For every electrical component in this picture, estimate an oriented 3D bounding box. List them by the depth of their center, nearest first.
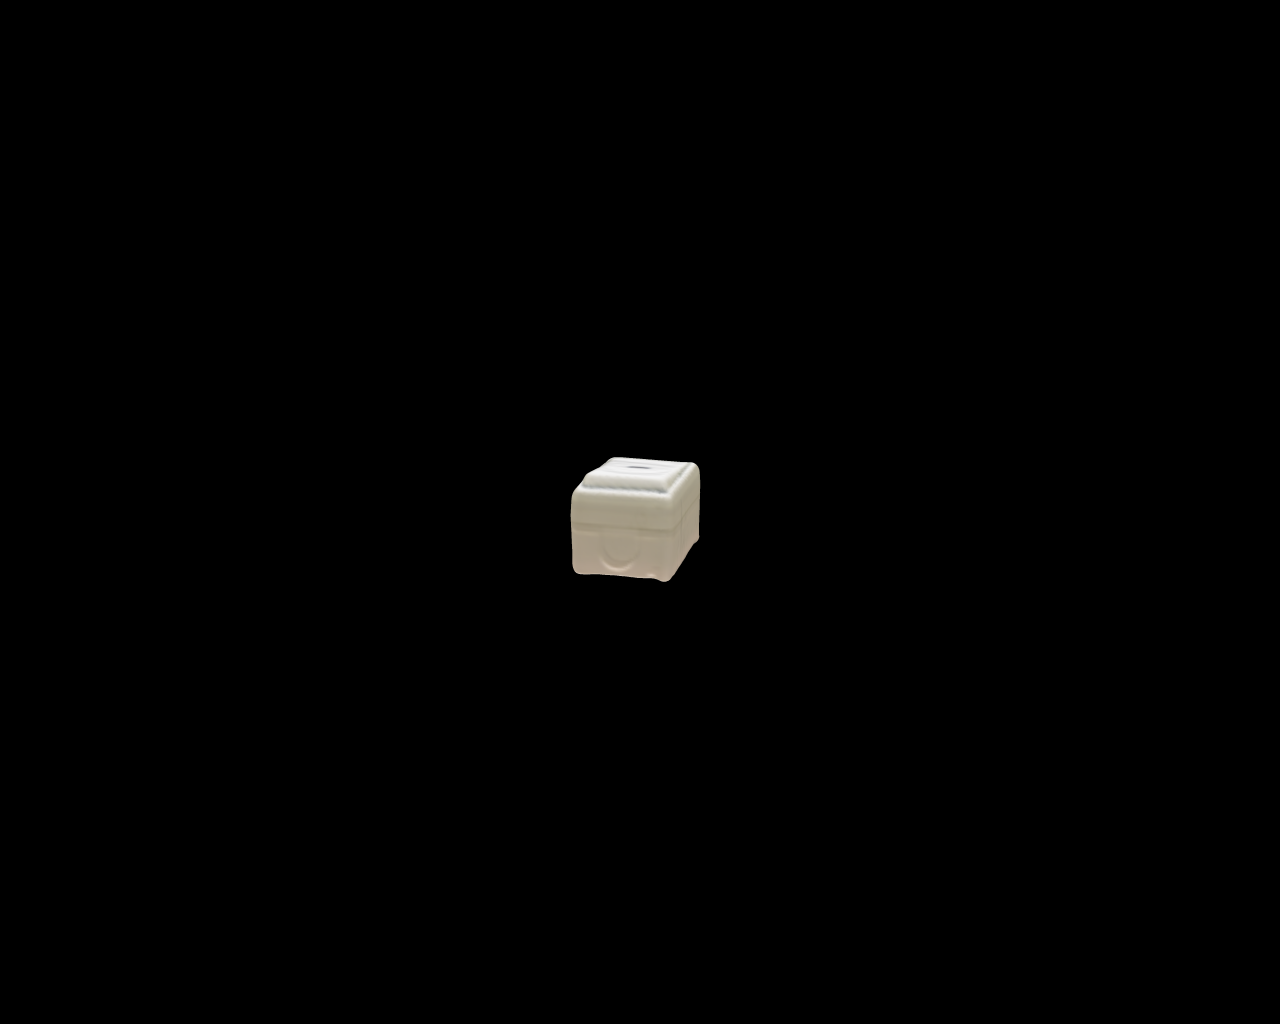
[{"bbox_3d":[0.001,-0.003,0.650,0.062,0.061,0.096,5,19,15],"label":"electrical component"}]
